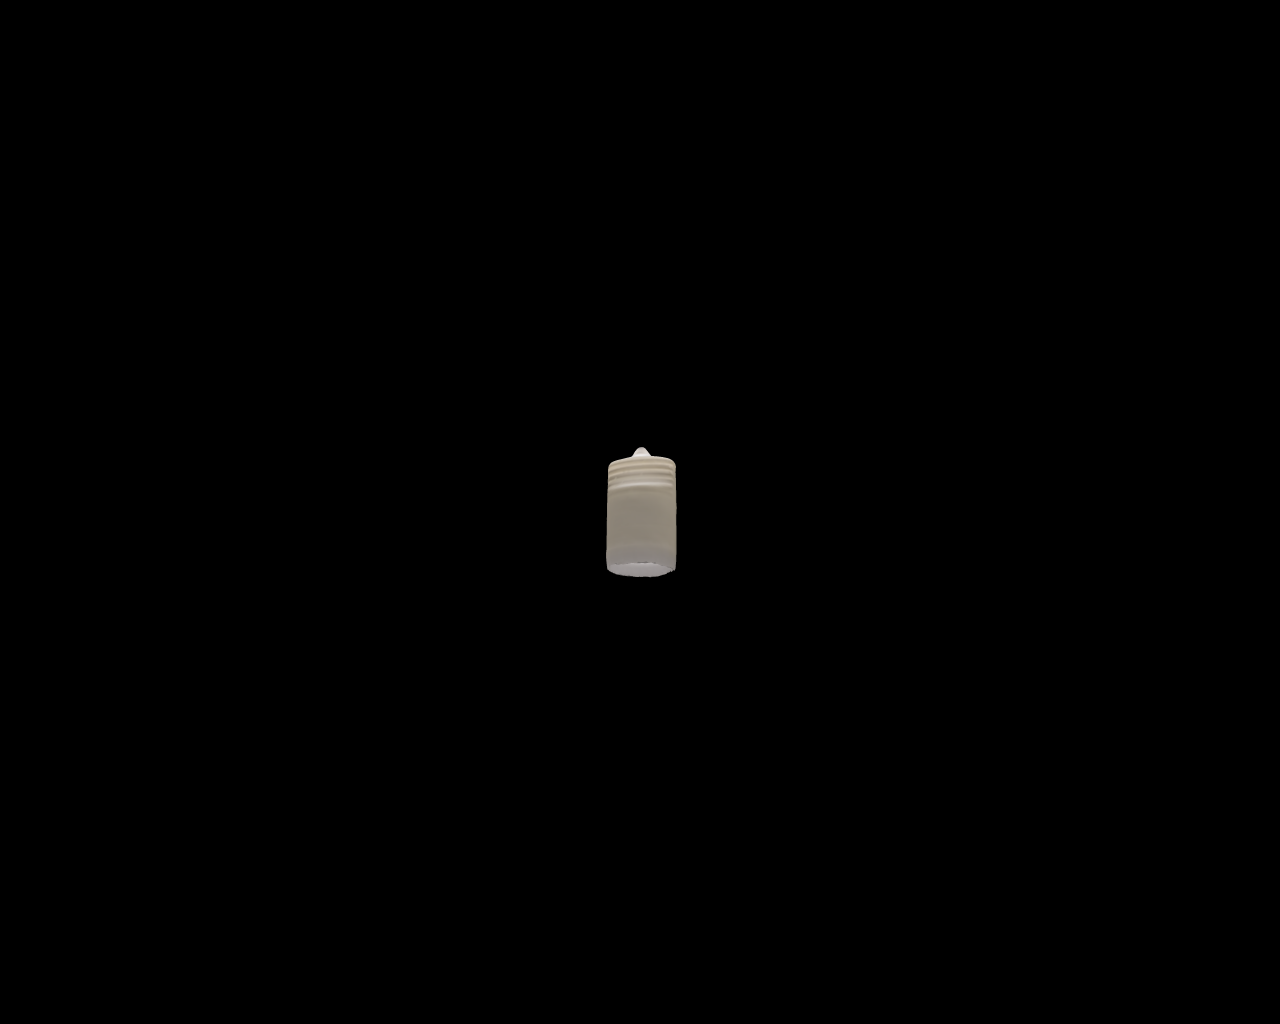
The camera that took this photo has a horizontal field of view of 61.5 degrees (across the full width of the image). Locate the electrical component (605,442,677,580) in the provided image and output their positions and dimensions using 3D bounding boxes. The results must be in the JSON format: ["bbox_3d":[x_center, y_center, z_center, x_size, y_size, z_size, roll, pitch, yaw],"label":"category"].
[{"bbox_3d":[0.001,-0.003,0.650,0.043,0.081,0.043,0,-16,0],"label":"electrical component"}]
